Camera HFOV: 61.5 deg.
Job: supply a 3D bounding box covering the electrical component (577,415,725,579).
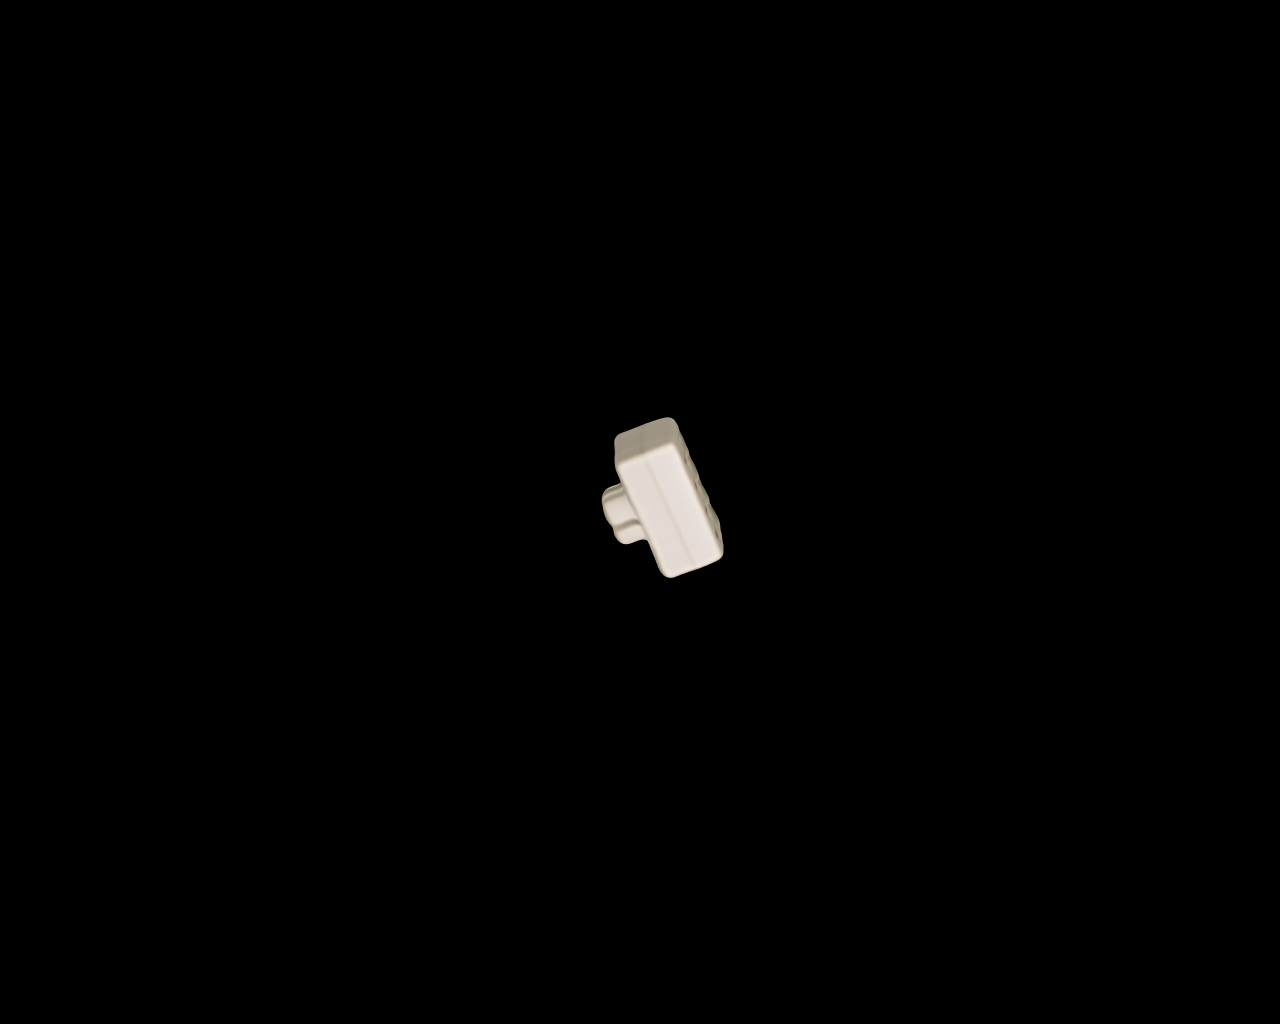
[{"bbox_3d":[0.001,-0.003,0.650,0.076,0.083,0.047,-20,24,9],"label":"electrical component"}]
